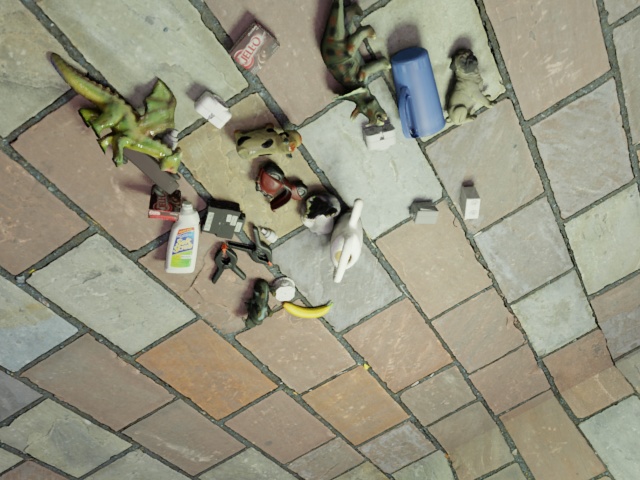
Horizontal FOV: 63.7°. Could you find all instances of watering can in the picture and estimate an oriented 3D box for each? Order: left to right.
[{"bbox_3d":[0.096,-0.025,1.691,0.104,0.229,0.340,14,122,-2],"label":"watering can"}]

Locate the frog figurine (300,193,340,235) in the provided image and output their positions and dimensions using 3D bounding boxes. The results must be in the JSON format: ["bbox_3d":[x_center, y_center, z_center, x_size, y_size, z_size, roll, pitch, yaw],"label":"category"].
[{"bbox_3d":[0.005,-0.086,1.717,0.137,0.124,0.157,-32,163,0],"label":"frog figurine"}]

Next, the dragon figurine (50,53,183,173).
[{"bbox_3d":[-0.511,-0.350,1.395,0.245,0.123,0.405,-31,110,-18],"label":"dragon figurine"}]
